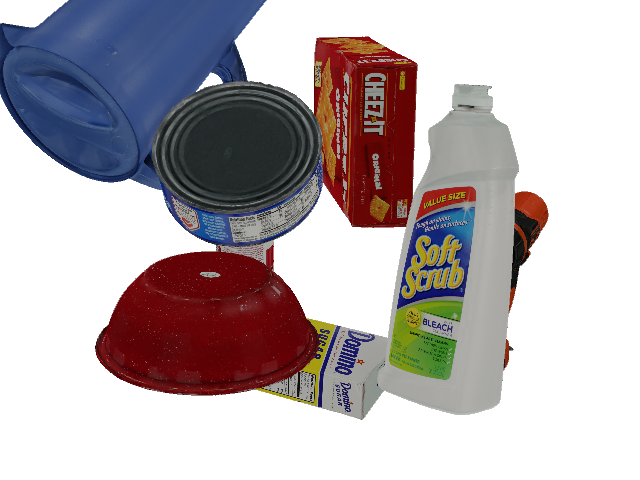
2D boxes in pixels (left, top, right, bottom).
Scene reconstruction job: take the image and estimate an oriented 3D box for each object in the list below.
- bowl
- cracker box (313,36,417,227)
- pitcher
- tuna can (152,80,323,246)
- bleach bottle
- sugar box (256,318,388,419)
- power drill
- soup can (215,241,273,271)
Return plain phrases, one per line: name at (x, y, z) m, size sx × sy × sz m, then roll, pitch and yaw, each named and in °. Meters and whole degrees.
bowl at (-0.080, 0.049, 0.764) m, size 0.162 × 0.055 × 0.162 m, roll 1°, pitch 20°, yaw -1°
cracker box at (0.042, -0.121, 1.127) m, size 0.072 × 0.164 × 0.214 m, roll -3°, pitch 18°, yaw -9°
pitcher at (-0.133, -0.164, 0.881) m, size 0.145 × 0.149 × 0.242 m, roll 15°, pitch 52°, yaw 27°
tuna can at (-0.041, -0.039, 0.547) m, size 0.086 × 0.086 × 0.034 m, roll 0°, pitch -35°, yaw 4°
bleach bottle at (0.104, 0.003, 0.841) m, size 0.067 × 0.251 × 0.103 m, roll -6°, pitch 14°, yaw -43°
sugar box at (-0.023, 0.110, 1.014) m, size 0.176 × 0.048 × 0.093 m, roll 10°, pitch 25°, yaw 21°
power drill at (0.161, 0.059, 1.029) m, size 0.057 × 0.188 × 0.184 m, roll 22°, pitch 29°, yaw 20°
soup can at (-0.087, 0.002, 1.226) m, size 0.068 × 0.102 × 0.068 m, roll 1°, pitch 26°, yaw -1°
